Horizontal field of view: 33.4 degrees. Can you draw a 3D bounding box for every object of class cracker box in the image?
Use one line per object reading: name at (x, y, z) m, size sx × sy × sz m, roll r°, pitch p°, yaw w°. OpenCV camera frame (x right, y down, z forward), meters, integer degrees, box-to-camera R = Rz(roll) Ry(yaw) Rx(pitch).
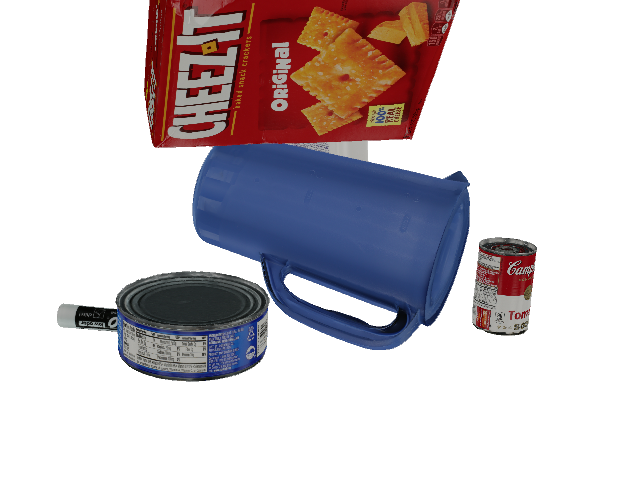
cracker box at (-0.018, -0.145, 0.796) m, size 0.213 × 0.072 × 0.164 m, roll -4°, pitch -34°, yaw -15°

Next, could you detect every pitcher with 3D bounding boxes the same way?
pitcher at (0.006, -0.009, 0.973) m, size 0.243 × 0.145 × 0.149 m, roll 16°, pitch 21°, yaw 17°

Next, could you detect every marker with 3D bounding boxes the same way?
marker at (-0.146, 0.063, 0.834) m, size 0.121 × 0.020 × 0.020 m, roll 4°, pitch 1°, yaw 11°

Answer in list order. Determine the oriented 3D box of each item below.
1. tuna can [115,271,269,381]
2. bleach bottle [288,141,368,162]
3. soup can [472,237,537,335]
tuna can at (-0.072, 0.047, 0.604) m, size 0.086 × 0.034 × 0.086 m, roll 2°, pitch 18°, yaw -1°
bleach bottle at (0.012, -0.106, 1.139) m, size 0.103 × 0.251 × 0.067 m, roll 18°, pitch 23°, yaw 39°
soup can at (0.217, 0.054, 1.267) m, size 0.068 × 0.102 × 0.068 m, roll 3°, pitch 15°, yaw -1°
